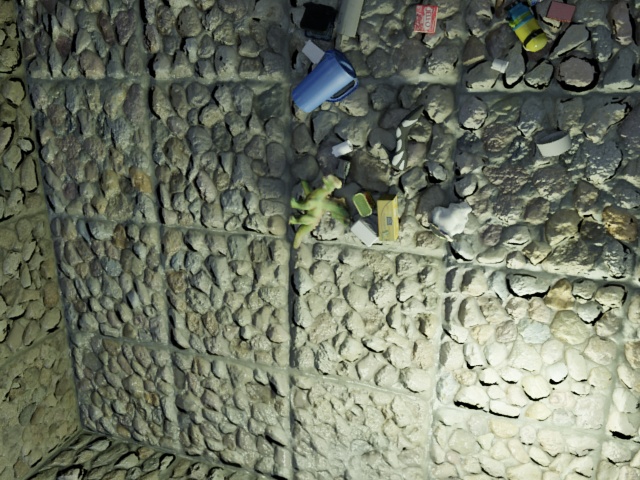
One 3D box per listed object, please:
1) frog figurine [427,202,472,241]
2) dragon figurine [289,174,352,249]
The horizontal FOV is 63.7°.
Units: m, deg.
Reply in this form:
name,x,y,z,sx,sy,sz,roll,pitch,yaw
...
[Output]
name,x,y,z,sx,sy,sz,roll,pitch,yaw
frog figurine,0.494,-0.086,1.965,0.138,0.121,0.161,37,79,14
dragon figurine,0.006,-0.106,2.110,0.243,0.125,0.400,14,128,13
